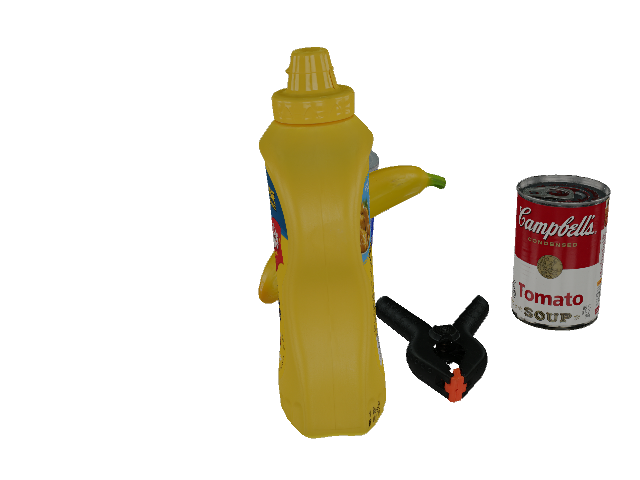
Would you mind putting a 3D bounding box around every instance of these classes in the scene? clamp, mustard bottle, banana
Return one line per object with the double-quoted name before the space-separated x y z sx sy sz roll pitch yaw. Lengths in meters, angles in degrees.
"clamp" 0.132 0.101 1.074 0.120 0.039 0.171 -10 31 -9
"mustard bottle" 0.001 -0.002 0.549 0.058 0.192 0.096 -3 19 1
"banana" 0.019 -0.012 0.933 0.198 0.037 0.069 -32 -48 5

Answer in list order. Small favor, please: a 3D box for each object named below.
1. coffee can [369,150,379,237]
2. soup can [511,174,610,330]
"coffee can" 0.018 -0.041 1.344 0.103 0.140 0.103 2 27 -1
"soup can" 0.179 0.008 0.806 0.068 0.102 0.068 -1 21 0
